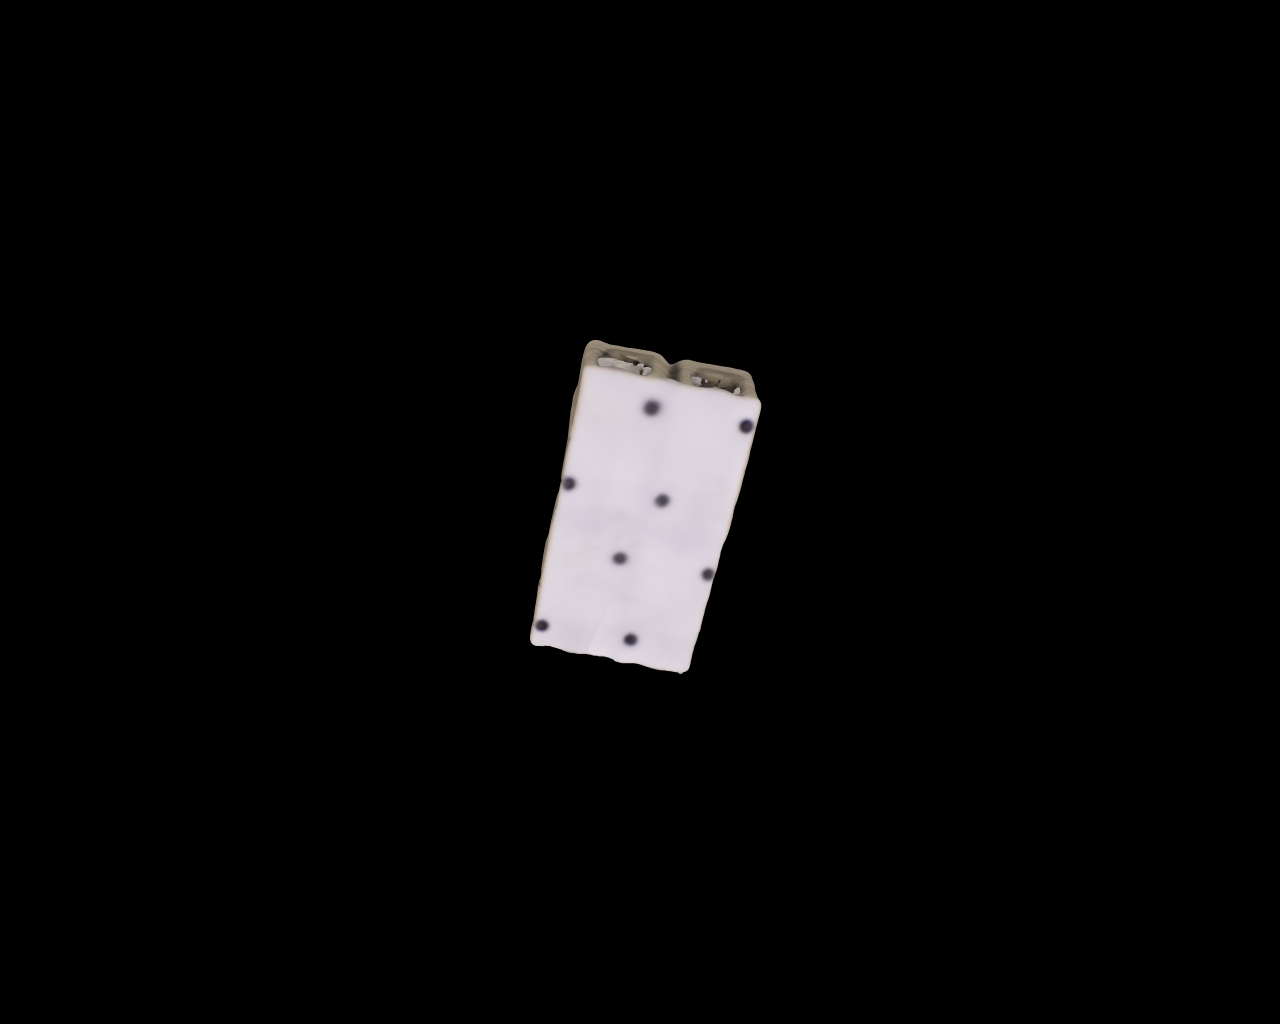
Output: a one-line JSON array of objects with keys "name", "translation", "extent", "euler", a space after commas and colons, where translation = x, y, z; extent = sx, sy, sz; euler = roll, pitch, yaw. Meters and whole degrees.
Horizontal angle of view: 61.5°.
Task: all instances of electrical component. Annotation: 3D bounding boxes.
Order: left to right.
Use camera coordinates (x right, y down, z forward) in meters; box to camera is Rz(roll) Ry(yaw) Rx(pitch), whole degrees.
[{"name": "electrical component", "translation": [0.001, -0.003, 0.650], "extent": [0.105, 0.186, 0.060], "euler": [11, 24, -5]}]
